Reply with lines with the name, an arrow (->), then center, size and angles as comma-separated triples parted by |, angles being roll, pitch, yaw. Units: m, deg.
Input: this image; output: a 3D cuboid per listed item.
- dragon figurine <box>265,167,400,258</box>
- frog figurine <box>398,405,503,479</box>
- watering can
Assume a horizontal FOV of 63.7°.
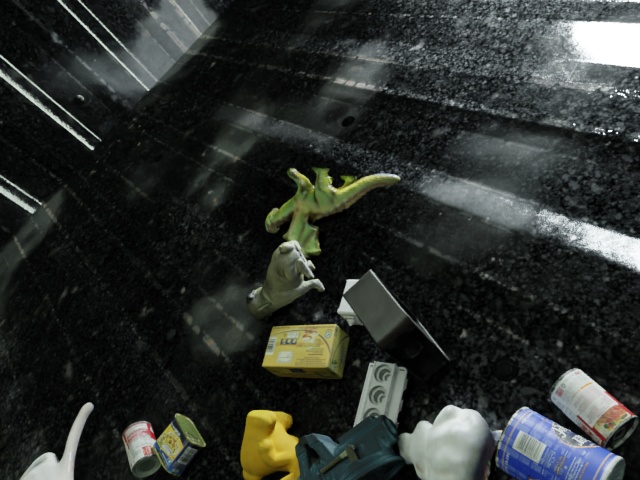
dragon figurine -> 0.004, -0.067, 1.334 | 0.411, 0.121, 0.245 | 6, 77, 41
frog figurine -> 0.199, 0.334, 0.827 | 0.160, 0.121, 0.138 | 9, 81, 28
watering can -> -0.641, 0.586, 1.235 | 0.226, 0.102, 0.351 | 22, 70, 43
